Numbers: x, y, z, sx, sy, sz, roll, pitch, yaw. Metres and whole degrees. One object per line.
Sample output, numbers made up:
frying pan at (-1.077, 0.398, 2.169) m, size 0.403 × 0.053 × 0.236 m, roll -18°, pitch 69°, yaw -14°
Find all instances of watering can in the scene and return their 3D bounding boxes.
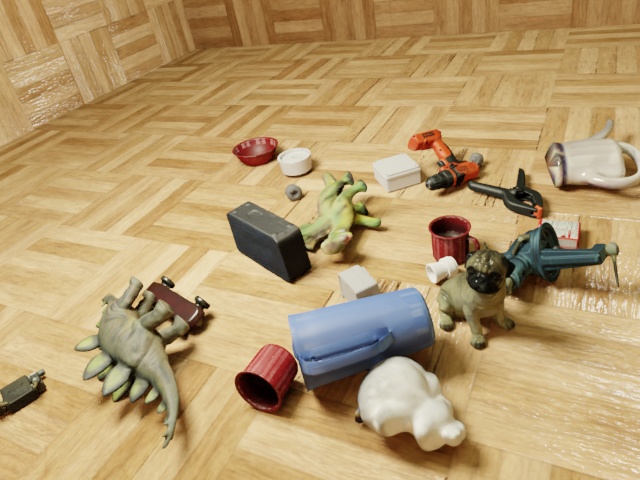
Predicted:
watering can at (0.708, -0.226, 1.352) m, size 0.224 × 0.102 × 0.356 m, roll -2°, pitch 35°, yaw 15°

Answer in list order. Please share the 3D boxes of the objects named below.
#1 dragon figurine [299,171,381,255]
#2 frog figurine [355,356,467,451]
dragon figurine at (0.004, -0.068, 1.344) m, size 0.244 × 0.120 × 0.415 m, roll -29°, pitch 27°, yaw -11°
frog figurine at (0.141, 0.256, 0.792) m, size 0.138 × 0.121 × 0.160 m, roll -10°, pitch 15°, yaw -35°
